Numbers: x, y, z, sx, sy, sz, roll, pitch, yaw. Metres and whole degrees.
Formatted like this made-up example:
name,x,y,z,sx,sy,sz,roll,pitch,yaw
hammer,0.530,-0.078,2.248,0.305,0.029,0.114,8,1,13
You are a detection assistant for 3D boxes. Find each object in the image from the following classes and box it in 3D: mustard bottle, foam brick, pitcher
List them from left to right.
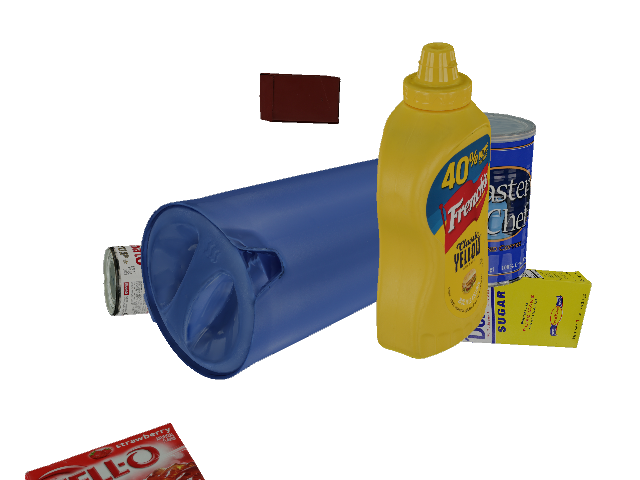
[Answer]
name,x,y,z,sx,sy,sz,roll,pitch,yaw
foam brick,-0.023,-0.154,1.160,0.078,0.051,0.053,0,11,-18
pitcher,-0.016,0.010,0.849,0.242,0.145,0.149,-19,43,-40
mustard bottle,0.072,-0.028,0.666,0.058,0.192,0.096,17,33,34

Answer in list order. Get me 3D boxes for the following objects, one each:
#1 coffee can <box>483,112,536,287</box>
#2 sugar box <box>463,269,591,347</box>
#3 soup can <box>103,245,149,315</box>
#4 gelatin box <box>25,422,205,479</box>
name,x,y,z,sx,sy,sz,roll,pitch,yaw
coffee can,0.142,-0.040,0.982,0.103,0.140,0.103,0,18,0
sugar box,0.242,0.082,1.334,0.176,0.093,0.048,3,19,-15
soup can,-0.154,0.037,1.033,0.102,0.068,0.069,-2,1,-21
gelatin box,-0.110,0.142,0.587,0.089,0.030,0.073,-16,28,-20
